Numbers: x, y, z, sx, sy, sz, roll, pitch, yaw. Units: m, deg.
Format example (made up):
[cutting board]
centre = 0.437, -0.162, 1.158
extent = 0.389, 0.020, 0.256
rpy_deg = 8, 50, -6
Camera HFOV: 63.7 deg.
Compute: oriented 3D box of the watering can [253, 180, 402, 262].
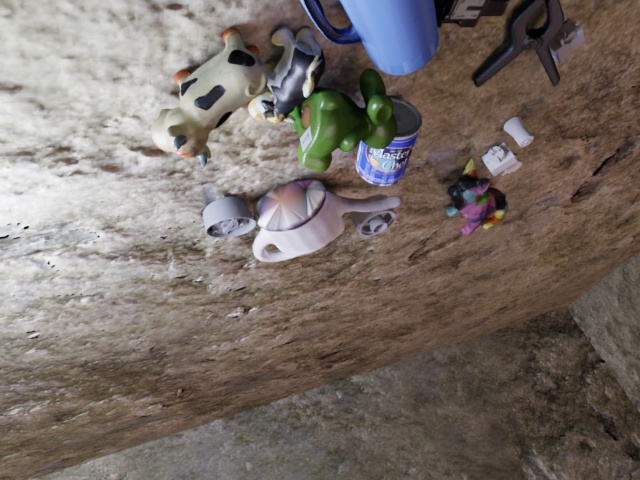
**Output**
[watering can]
centre = 0.003, -0.055, 1.100
extent = 0.347, 0.106, 0.220
rpy_deg = -26, -29, 4
